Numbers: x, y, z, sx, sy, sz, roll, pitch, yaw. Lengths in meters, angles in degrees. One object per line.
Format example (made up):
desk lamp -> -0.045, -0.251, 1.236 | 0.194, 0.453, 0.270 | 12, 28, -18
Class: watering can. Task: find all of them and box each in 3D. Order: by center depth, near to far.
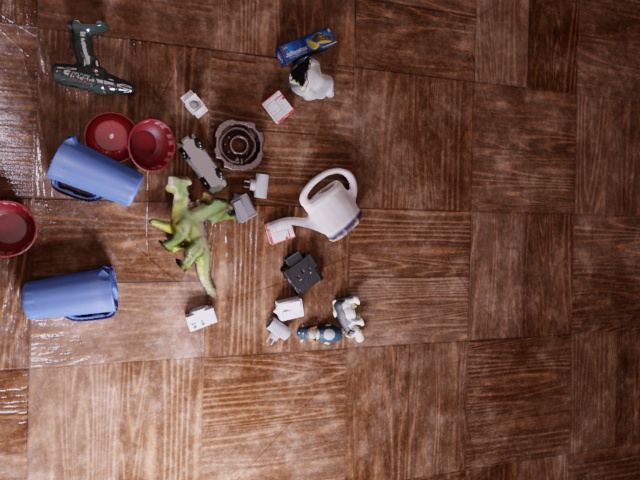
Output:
watering can -> 0.005, -0.087, 1.737 | 0.351, 0.104, 0.222 | -42, 104, -15

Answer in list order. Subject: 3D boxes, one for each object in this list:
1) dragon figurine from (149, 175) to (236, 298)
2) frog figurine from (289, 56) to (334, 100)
dragon figurine -> -0.365, -0.030, 1.602 | 0.244, 0.123, 0.403 | -40, 120, -10
frog figurine -> -0.024, -0.540, 1.744 | 0.159, 0.122, 0.138 | 5, 80, -54
